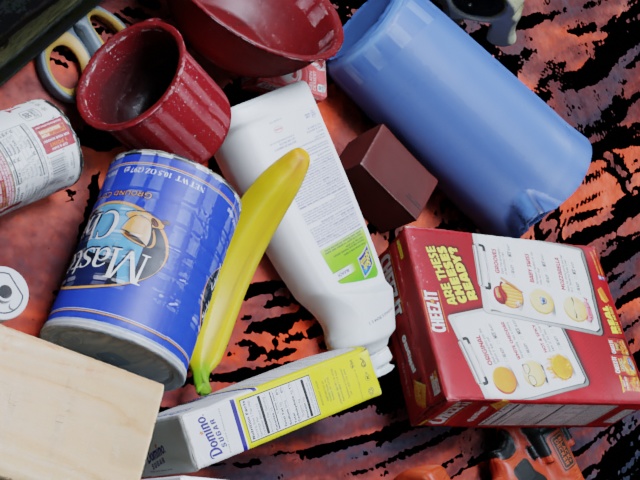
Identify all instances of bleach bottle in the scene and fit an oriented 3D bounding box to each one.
[{"bbox_3d":[-0.006,0.001,0.880,0.102,0.068,0.251,-28,97,-40],"label":"bleach bottle"}]

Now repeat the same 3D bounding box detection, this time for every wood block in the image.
[{"bbox_3d":[-0.215,0.103,0.663,0.205,0.091,0.090,27,62,-31],"label":"wood block"}]

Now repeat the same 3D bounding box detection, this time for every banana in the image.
[{"bbox_3d":[-0.060,0.021,0.811,0.037,0.070,0.198,26,82,-37],"label":"banana"}]

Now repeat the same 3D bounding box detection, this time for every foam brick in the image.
[{"bbox_3d":[0.055,-0.053,0.951,0.078,0.051,0.053,44,55,-20],"label":"foam brick"}]

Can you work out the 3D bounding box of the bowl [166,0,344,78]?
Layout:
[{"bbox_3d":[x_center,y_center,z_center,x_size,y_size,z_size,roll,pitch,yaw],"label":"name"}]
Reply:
[{"bbox_3d":[-0.063,-0.179,0.846,0.162,0.055,0.162,24,37,-20],"label":"bowl"}]

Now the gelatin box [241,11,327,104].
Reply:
[{"bbox_3d":[-0.031,-0.167,0.929,0.073,0.030,0.089,11,69,-35],"label":"gelatin box"}]

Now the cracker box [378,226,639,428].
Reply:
[{"bbox_3d":[0.166,0.081,0.944,0.213,0.072,0.164,5,56,-26],"label":"cracker box"}]

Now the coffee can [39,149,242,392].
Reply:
[{"bbox_3d":[-0.123,0.022,0.752,0.102,0.103,0.140,32,59,-28],"label":"coffee can"}]

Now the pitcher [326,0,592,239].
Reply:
[{"bbox_3d":[0.123,-0.123,0.988,0.242,0.149,0.145,41,71,-19],"label":"pitcher"}]

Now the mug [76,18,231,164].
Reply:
[{"bbox_3d":[-0.119,-0.111,0.797,0.081,0.093,0.117,45,36,-52],"label":"mug"}]

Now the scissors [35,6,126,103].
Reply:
[{"bbox_3d":[-0.211,-0.186,0.801,0.201,0.016,0.096,50,52,-15],"label":"scissors"}]

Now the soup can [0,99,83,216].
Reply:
[{"bbox_3d":[-0.220,-0.049,0.719,0.102,0.069,0.068,-30,96,-41],"label":"soup can"}]

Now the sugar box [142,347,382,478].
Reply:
[{"bbox_3d":[-0.049,0.126,0.788,0.175,0.094,0.048,-18,89,-40],"label":"sugar box"}]

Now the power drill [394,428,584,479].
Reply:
[{"bbox_3d":[0.151,0.198,0.949,0.187,0.057,0.184,-25,85,-39],"label":"power drill"}]
